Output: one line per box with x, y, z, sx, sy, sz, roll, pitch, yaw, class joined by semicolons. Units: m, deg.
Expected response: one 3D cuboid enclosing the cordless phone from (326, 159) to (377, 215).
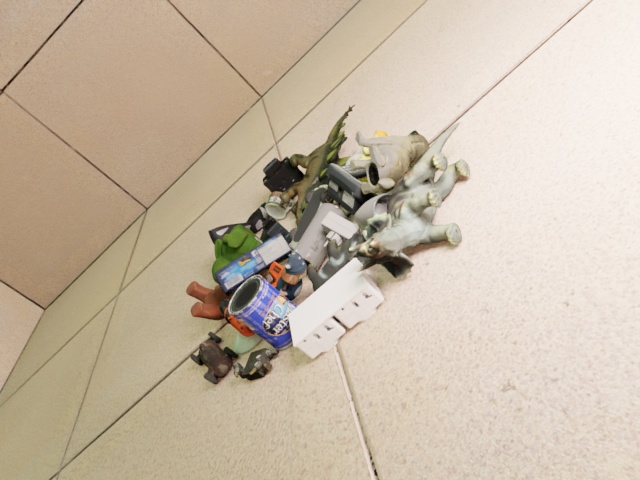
0.120;-0.146;1.317;0.184;0.088;0.147;-21;43;-29;cordless phone

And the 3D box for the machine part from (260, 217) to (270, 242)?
-0.159;-0.011;1.606;0.084;0.039;0.139;-38;27;30;machine part

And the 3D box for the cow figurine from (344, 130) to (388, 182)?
0.120;-0.221;1.449;0.167;0.068;0.098;-55;20;-19;cow figurine

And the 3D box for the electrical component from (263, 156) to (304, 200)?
-0.115;-0.193;1.691;0.115;0.134;0.058;-45;24;8;electrical component

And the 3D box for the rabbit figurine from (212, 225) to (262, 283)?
-0.257;0.041;1.536;0.170;0.121;0.159;-52;31;3;rabbit figurine

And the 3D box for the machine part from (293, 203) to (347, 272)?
-0.003;-0.004;1.300;0.079;0.079;0.243;-9;43;53;machine part

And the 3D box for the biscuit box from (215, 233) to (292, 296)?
-0.171;0.063;1.380;0.203;0.059;0.062;-32;-11;-13;biscuit box

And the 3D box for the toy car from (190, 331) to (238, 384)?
-0.266;0.283;1.321;0.089;0.053;0.202;-55;27;-9;toy car

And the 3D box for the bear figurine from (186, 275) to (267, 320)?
-0.245;0.126;1.437;0.196;0.131;0.120;-43;43;19;bear figurine

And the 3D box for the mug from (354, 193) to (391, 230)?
0.129;-0.064;1.184;0.109;0.080;0.107;-55;20;-23;mug

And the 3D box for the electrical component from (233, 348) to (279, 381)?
-0.140;0.266;1.153;0.102;0.045;0.078;-21;37;43;electrical component

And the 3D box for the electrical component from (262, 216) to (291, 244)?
-0.113;-0.016;1.495;0.048;0.074;0.119;-48;21;-2;electrical component

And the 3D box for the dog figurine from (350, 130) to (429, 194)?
0.185;-0.174;1.202;0.121;0.190;0.172;108;148;-51;dog figurine

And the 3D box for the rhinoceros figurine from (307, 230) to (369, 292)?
0.055;0.045;1.142;0.190;0.073;0.112;-44;23;6;rhinoceros figurine

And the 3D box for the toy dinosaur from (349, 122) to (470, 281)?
0.187;-0.073;1.073;0.192;0.131;0.405;-23;28;40;toy dinosaur

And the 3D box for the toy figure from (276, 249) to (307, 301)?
-0.061;0.081;1.187;0.154;0.058;0.064;113;159;-50;toy figure

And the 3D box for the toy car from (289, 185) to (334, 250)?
-0.019;-0.057;1.406;0.074;0.056;0.201;0;59;47;toy car

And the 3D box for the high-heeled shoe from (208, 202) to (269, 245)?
-0.256;-0.060;1.700;0.086;0.145;0.249;-20;37;42;high-heeled shoe

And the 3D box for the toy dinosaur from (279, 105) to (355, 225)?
0.008;-0.221;1.587;0.199;0.105;0.471;-15;48;37;toy dinosaur
